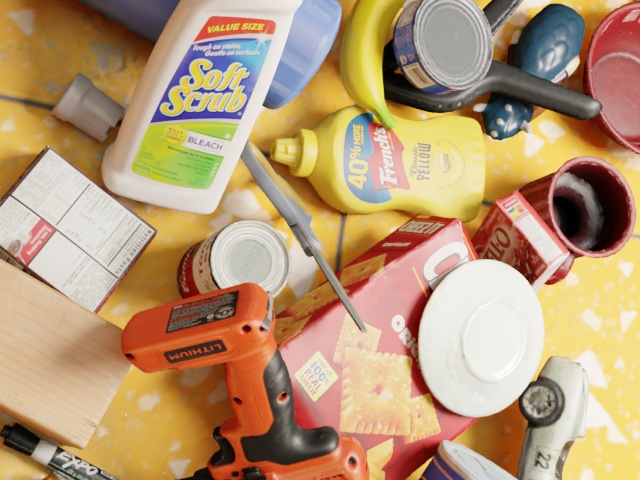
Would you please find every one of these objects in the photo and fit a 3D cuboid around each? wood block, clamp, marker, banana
[{"bbox_3d":[-0.246,0.064,0.781,0.206,0.090,0.090,32,72,-13],"label":"wood block"},{"bbox_3d":[0.139,-0.176,0.970,0.210,0.036,0.164,-6,71,-2],"label":"clamp"},{"bbox_3d":[-0.190,0.175,0.820,0.121,0.020,0.020,32,71,-13],"label":"marker"},{"bbox_3d":[0.060,-0.193,0.930,0.069,0.037,0.197,25,75,-20],"label":"banana"}]

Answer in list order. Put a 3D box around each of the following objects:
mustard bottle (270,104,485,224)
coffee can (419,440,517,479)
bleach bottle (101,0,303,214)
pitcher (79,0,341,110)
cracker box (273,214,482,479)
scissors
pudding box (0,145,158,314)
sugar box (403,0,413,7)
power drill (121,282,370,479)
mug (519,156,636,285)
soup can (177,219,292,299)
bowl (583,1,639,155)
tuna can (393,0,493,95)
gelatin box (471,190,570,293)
[{"bbox_3d":[0.049,-0.069,0.934,0.191,0.058,0.096,5,84,-20],"label":"mustard bottle"},{"bbox_3d":[0.103,0.247,0.849,0.102,0.103,0.140,31,95,-13],"label":"coffee can"},{"bbox_3d":[-0.084,-0.139,0.804,0.102,0.251,0.068,15,34,-17],"label":"bleach bottle"},{"bbox_3d":[-0.102,-0.221,0.868,0.242,0.145,0.149,31,116,-17],"label":"pitcher"},{"bbox_3d":[0.055,0.102,0.880,0.213,0.072,0.164,-34,109,-22],"label":"cracker box"},{"bbox_3d":[-0.006,0.001,0.861,0.016,0.096,0.202,-37,68,8],"label":"scissors"},{"bbox_3d":[-0.199,-0.005,0.839,0.113,0.039,0.090,40,69,-12],"label":"pudding box"},{"bbox_3d":[0.037,-0.276,0.973,0.176,0.048,0.093,10,77,-18],"label":"sugar box"},{"bbox_3d":[-0.074,0.131,0.771,0.184,0.057,0.187,-17,118,7],"label":"power drill"},{"bbox_3d":[0.224,-0.012,0.978,0.093,0.082,0.117,23,73,-16],"label":"mug"},{"bbox_3d":[-0.069,0.025,0.848,0.068,0.102,0.068,4,80,-20],"label":"soup can"},{"bbox_3d":[0.317,-0.150,1.052,0.162,0.055,0.162,4,79,-20],"label":"bowl"},{"bbox_3d":[0.104,-0.168,0.909,0.086,0.034,0.086,3,85,-32],"label":"tuna can"},{"bbox_3d":[0.172,0.010,0.941,0.030,0.089,0.073,-29,71,-24],"label":"gelatin box"}]
